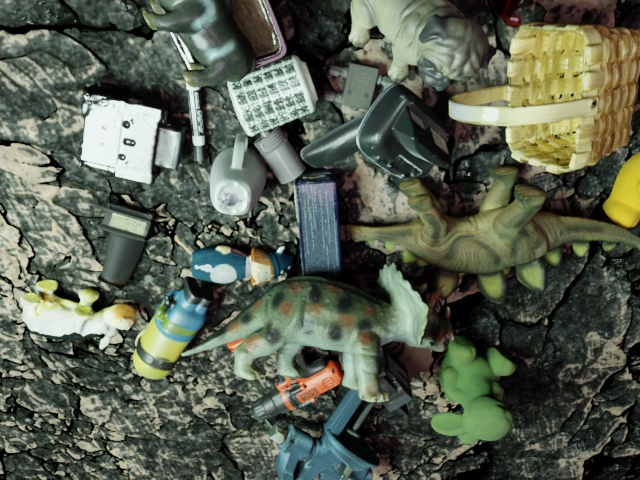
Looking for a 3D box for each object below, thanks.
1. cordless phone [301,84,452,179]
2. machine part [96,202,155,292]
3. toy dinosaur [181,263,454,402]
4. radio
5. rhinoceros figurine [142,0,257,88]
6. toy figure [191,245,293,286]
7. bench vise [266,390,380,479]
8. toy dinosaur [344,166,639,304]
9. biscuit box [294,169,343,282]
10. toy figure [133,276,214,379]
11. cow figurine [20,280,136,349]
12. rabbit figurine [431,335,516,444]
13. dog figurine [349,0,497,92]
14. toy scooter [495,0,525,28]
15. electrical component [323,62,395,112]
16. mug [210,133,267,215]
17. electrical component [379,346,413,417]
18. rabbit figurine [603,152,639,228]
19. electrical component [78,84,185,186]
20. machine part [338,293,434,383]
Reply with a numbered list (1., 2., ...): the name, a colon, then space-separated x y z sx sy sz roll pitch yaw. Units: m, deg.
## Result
1. cordless phone: 0.077 -0.125 0.756 0.184 0.089 0.146 -20 153 34
2. machine part: -0.303 0.011 0.823 0.084 0.039 0.138 12 113 -17
3. toy dinosaur: -0.001 0.116 0.778 0.405 0.131 0.192 8 82 6
4. radio: -0.139 -0.314 0.651 0.131 0.073 0.229 -20 115 7
5. rhinoceros figurine: -0.136 -0.263 0.597 0.112 0.073 0.190 -19 117 9
6. toy figure: -0.119 0.041 0.837 0.154 0.058 0.064 2 154 -5
7. bench vise: 0.032 0.339 0.959 0.223 0.129 0.240 35 89 -8
8. toy dinosaur: 0.272 -0.006 0.809 0.472 0.105 0.198 -2 124 9
9. biscuit box: -0.002 -0.002 0.817 0.063 0.059 0.202 -5 116 -2
10. toy figure: -0.239 0.143 0.861 0.082 0.089 0.180 36 112 -11
11. cow figurine: -0.383 0.131 0.859 0.167 0.068 0.098 15 120 -6
12. rabbit figurine: 0.253 0.267 0.898 0.121 0.170 0.159 27 111 -14
13. dog figurine: 0.109 -0.261 0.616 0.172 0.191 0.121 38 100 -15
14. toy scooter: 0.212 -0.335 0.658 0.184 0.075 0.135 1 115 -8
15. electrical component: 0.054 -0.209 0.740 0.094 0.021 0.063 8 116 -8
16. mug: -0.113 -0.087 0.745 0.081 0.107 0.109 13 117 -10
17. electrical component: 0.119 0.236 0.870 0.048 0.075 0.119 -38 108 19
18. rabbit figurine: 0.510 -0.065 0.749 0.122 0.173 0.162 13 119 -5
19. electrical component: -0.256 -0.142 0.739 0.134 0.058 0.114 11 117 -7
20. machine part: 0.112 0.171 0.909 0.179 0.056 0.179 0 117 -1
